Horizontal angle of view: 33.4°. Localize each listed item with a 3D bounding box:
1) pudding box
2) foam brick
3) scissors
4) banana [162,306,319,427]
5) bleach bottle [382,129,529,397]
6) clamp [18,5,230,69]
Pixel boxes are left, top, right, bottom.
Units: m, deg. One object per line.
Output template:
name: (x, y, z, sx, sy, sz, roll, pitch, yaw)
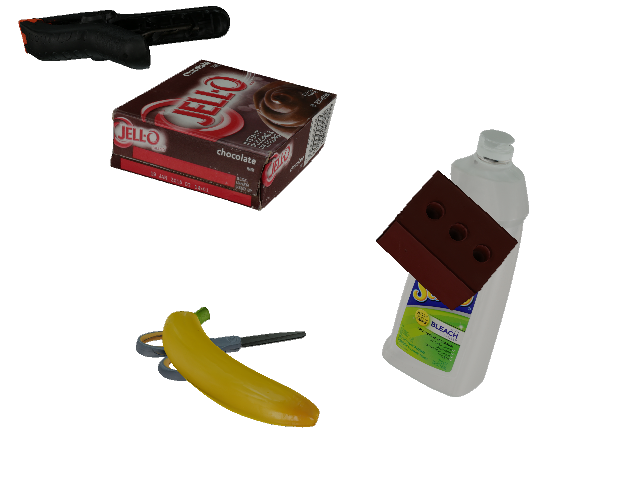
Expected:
pudding box: (-0.052, -0.062, 0.597, 0.090, 0.039, 0.113, 17, 26, 13)
foam brick: (0.089, 0.001, 0.754, 0.078, 0.053, 0.051, 42, -23, 1)
scissors: (-0.102, 0.125, 1.187, 0.201, 0.016, 0.096, 3, 26, -16)
banana: (-0.079, 0.099, 0.865, 0.069, 0.037, 0.198, -16, 32, -28)
bleach bottle: (0.127, 0.016, 0.969, 0.103, 0.251, 0.067, 28, 35, 30)
clamp: (-0.159, -0.163, 0.836, 0.172, 0.039, 0.120, 13, 23, 35)
